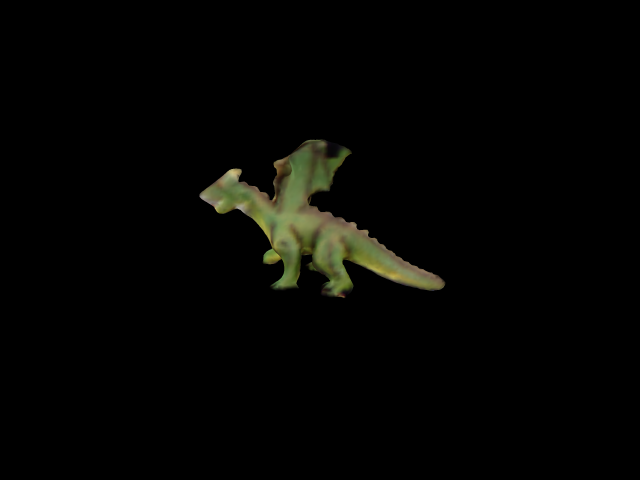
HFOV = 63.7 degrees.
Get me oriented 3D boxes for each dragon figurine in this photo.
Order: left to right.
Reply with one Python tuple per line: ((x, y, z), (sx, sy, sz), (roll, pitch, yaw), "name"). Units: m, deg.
((0.003, -0.043, 0.850), (0.410, 0.240, 0.124), (3, 16, 9), "dragon figurine")
